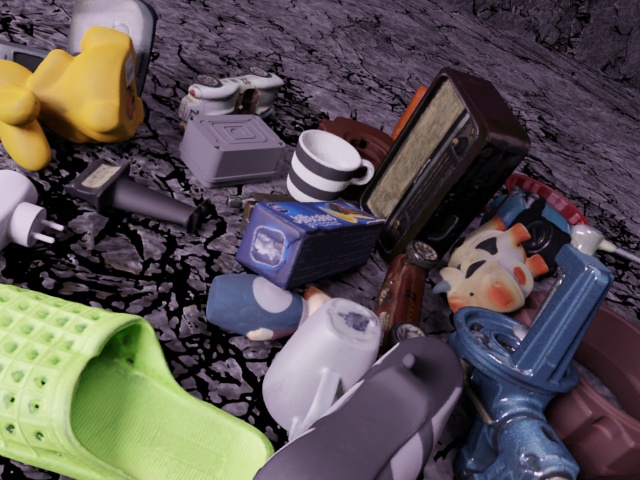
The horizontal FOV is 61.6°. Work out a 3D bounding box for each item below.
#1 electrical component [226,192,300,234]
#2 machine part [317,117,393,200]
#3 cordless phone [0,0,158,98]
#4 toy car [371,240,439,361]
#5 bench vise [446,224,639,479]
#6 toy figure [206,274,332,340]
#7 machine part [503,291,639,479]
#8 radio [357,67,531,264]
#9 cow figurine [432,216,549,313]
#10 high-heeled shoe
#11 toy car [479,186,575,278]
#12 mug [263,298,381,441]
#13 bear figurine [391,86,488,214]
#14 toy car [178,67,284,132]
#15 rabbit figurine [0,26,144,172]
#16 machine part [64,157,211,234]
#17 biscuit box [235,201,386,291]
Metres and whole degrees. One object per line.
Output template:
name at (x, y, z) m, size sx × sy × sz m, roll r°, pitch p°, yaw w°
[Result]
electrical component at (-0.051, -0.026, 0.629) m, size 0.102 × 0.045 × 0.078 m, roll 1°, pitch 14°, yaw -37°
machine part at (0.066, -0.121, 0.816) m, size 0.179 × 0.056 × 0.179 m, roll 19°, pitch 34°, yaw -14°
cordless phone at (-0.300, -0.238, 0.639) m, size 0.184 × 0.146 × 0.089 m, roll 1°, pitch 34°, yaw -37°
toy car at (0.076, 0.077, 0.537) m, size 0.053 × 0.089 × 0.202 m, roll 28°, pitch 36°, yaw -1°
bench vise at (0.182, 0.104, 0.460) m, size 0.129 × 0.240 × 0.224 m, roll 22°, pitch 19°, yaw -1°
toy figure at (-0.028, 0.071, 0.507) m, size 0.154 × 0.058 × 0.064 m, roll 14°, pitch 74°, yaw -21°
machine part at (0.303, 0.154, 0.591) m, size 0.201 × 0.087 × 0.201 m, roll 11°, pitch 37°, yaw -25°
radio at (0.141, -0.077, 0.660) m, size 0.073 × 0.229 × 0.131 m, roll 6°, pitch 45°, yaw -27°
cow figurine at (0.195, 0.038, 0.637) m, size 0.085 × 0.127 × 0.195 m, roll 56°, pitch 9°, yaw -5°
high-heeled shoe at (0.021, 0.171, 0.369) m, size 0.086 × 0.145 × 0.248 m, roll 31°, pitch 78°, yaw 24°
toy car at (0.301, -0.018, 0.802) m, size 0.161 × 0.109 × 0.103 m, roll 22°, pitch 16°, yaw -23°
mug at (0.003, 0.105, 0.435) m, size 0.081 × 0.107 × 0.109 m, roll 27°, pitch 32°, yaw 2°
bear figurine at (0.213, -0.139, 0.876) m, size 0.196 × 0.132 × 0.120 m, roll 38°, pitch 8°, yaw 25°
toy car at (-0.125, -0.200, 0.772) m, size 0.056 × 0.073 × 0.202 m, roll 36°, pitch 35°, yaw 13°
rabbit figurine at (-0.294, -0.148, 0.587) m, size 0.173 × 0.121 × 0.162 m, roll 6°, pitch 47°, yaw -6°
machine part at (-0.188, -0.045, 0.566) m, size 0.139 × 0.039 × 0.084 m, roll 19°, pitch 27°, yaw -9°
biscuit box at (-0.001, -0.002, 0.558) m, size 0.059 × 0.062 × 0.202 m, roll 29°, pitch 16°, yaw 21°
